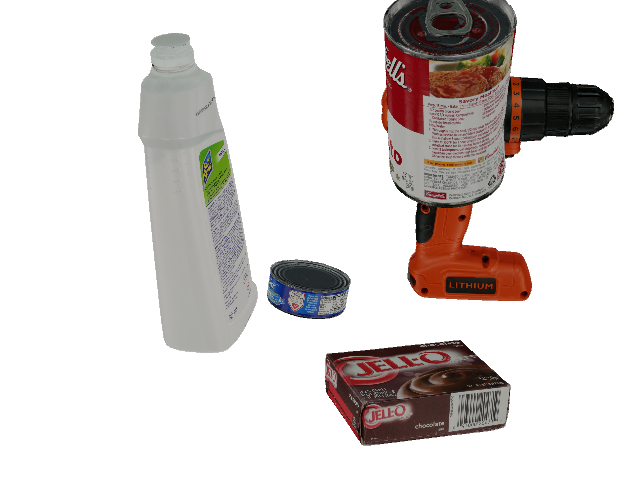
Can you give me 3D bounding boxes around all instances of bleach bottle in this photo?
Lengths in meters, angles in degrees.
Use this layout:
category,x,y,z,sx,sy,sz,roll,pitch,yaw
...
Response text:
category,x,y,z,sx,sy,sz,roll,pitch,yaw
bleach bottle,-0.098,-0.040,0.830,0.068,0.251,0.102,3,31,11

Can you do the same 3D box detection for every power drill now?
category,x,y,z,sx,sy,sz,roll,pitch,yaw
power drill,0.143,-0.044,0.884,0.184,0.188,0.057,2,22,8

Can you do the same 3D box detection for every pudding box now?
category,x,y,z,sx,sy,sz,roll,pitch,yaw
pudding box,0.068,0.108,0.777,0.113,0.039,0.090,-2,17,-16

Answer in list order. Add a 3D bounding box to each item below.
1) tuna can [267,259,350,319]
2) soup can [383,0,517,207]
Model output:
category,x,y,z,sx,sy,sz,roll,pitch,yaw
tuna can,-0.013,0.051,1.125,0.086,0.034,0.086,9,19,-3
soup can,0.070,-0.077,0.579,0.068,0.102,0.068,-3,43,3
